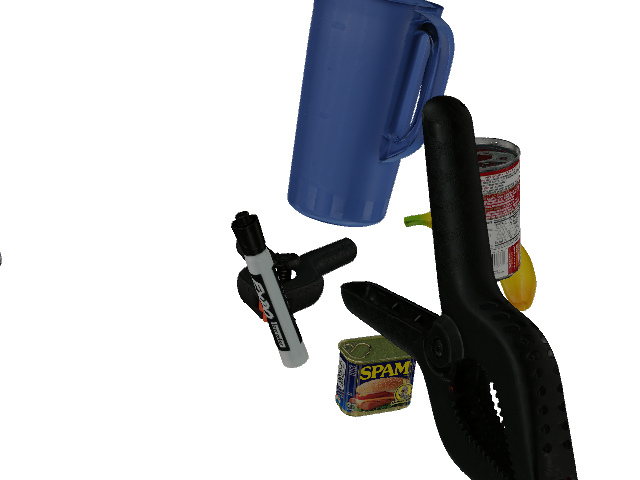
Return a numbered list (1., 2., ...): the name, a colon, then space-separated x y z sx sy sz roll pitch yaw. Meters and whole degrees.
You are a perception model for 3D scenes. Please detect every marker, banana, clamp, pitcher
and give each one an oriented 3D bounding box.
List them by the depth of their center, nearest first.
1. clamp: 0.074 0.042 0.536 0.036 0.165 0.210 -6 45 -24
2. marker: -0.034 0.033 0.720 0.020 0.121 0.020 -14 28 8
3. clamp: -0.042 0.028 1.004 0.120 0.039 0.171 1 17 17
4. banana: 0.169 0.011 1.097 0.069 0.037 0.198 -35 39 -13
5. pitcher: 0.045 -0.139 1.103 0.145 0.243 0.149 11 17 -2

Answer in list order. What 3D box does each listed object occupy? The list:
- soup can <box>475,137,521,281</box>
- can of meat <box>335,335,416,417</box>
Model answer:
1. soup can: 0.129 -0.024 0.865 0.068 0.102 0.068 -5 25 2
2. can of meat: 0.071 0.171 1.358 0.102 0.084 0.057 -5 26 -21
